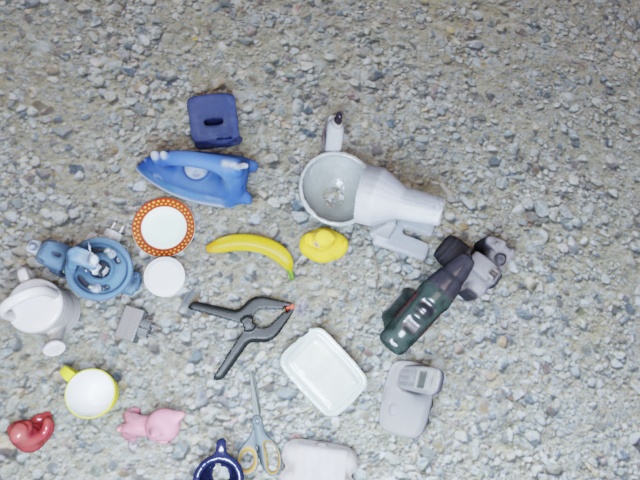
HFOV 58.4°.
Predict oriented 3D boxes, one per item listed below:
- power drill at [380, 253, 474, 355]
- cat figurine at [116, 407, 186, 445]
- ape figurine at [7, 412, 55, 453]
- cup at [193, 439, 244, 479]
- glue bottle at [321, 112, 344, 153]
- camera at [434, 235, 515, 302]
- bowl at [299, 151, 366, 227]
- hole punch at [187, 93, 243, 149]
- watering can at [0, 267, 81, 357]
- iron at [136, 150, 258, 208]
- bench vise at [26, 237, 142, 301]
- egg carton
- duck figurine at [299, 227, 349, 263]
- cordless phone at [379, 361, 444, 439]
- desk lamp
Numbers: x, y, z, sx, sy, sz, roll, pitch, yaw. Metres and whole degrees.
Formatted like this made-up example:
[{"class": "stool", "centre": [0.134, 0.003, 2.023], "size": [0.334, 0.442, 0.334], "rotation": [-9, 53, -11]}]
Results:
[{"class": "power drill", "centre": [0.197, 0.129, 1.134], "size": [0.075, 0.208, 0.230], "rotation": [41, 76, 4]}, {"class": "cat figurine", "centre": [-0.313, 0.347, 1.066], "size": [0.128, 0.117, 0.067], "rotation": [0, 77, -7]}, {"class": "ape figurine", "centre": [-0.537, 0.353, 1.050], "size": [0.078, 0.092, 0.076], "rotation": [14, 75, -3]}, {"class": "cup", "centre": [-0.187, 0.431, 1.074], "size": [0.092, 0.095, 0.118], "rotation": [2, 76, -6]}, {"class": "glue bottle", "centre": [0.030, -0.230, 1.217], "size": [0.037, 0.173, 0.078], "rotation": [-4, 77, -7]}, {"class": "camera", "centre": [0.326, 0.038, 1.227], "size": [0.137, 0.100, 0.143], "rotation": [39, 75, 3]}, {"class": "bowl", "centre": [0.034, -0.102, 1.238], "size": [0.167, 0.074, 0.167], "rotation": [2, 77, -7]}, {"class": "hole punch", "centre": [-0.226, -0.255, 1.233], "size": [0.109, 0.091, 0.101], "rotation": [-8, 78, -9]}, {"class": "watering can", "centre": [-0.514, 0.128, 1.054], "size": [0.173, 0.194, 0.101], "rotation": [40, 76, 4]}, {"class": "iron", "centre": [-0.261, -0.148, 1.178], "size": [0.258, 0.141, 0.119], "rotation": [8, 76, -5]}, {"class": "bench vise", "centre": [-0.453, 0.050, 1.067], "size": [0.207, 0.219, 0.121], "rotation": [2, 76, -6]}, {"class": "egg carton", "centre": [-0.003, 0.445, 1.107], "size": [0.150, 0.069, 0.107], "rotation": [9, 76, -5]}, {"class": "duck figurine", "centre": [0.011, 0.004, 1.204], "size": [0.104, 0.086, 0.077], "rotation": [3, 76, -6]}, {"class": "cordless phone", "centre": [0.183, 0.307, 1.102], "size": [0.094, 0.185, 0.148], "rotation": [14, 75, -3]}, {"class": "desk lamp", "centre": [0.160, -0.057, 1.171], "size": [0.203, 0.213, 0.118], "rotation": [18, 75, -2]}]
